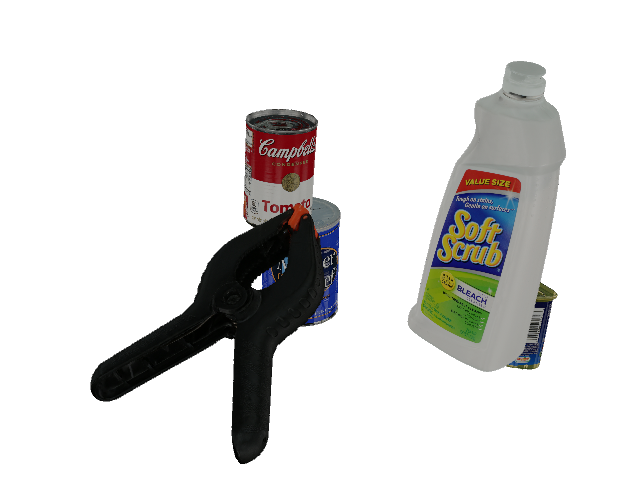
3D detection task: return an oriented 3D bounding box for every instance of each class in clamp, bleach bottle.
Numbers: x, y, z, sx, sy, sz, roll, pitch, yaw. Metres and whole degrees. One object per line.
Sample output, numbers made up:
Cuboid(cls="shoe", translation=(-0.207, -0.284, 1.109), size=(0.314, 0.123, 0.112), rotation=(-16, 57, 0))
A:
Cuboid(cls="clamp", translation=(-0.043, 0.052, 0.635), size=(0.120, 0.171, 0.039), rotation=(29, -24, 28))
Cuboid(cls="bleach bottle", translation=(0.134, -0.022, 0.844), size=(0.067, 0.251, 0.103), rotation=(-25, 42, -39))

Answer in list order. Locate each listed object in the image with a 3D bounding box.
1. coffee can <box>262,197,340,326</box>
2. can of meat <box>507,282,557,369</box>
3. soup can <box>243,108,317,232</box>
Cuboid(cls="coffee can", translation=(-0.026, 0.026, 1.391), size=(0.103, 0.140, 0.103), rotation=(1, 26, 0))
Cuboid(cls="can of meat", translation=(0.202, 0.082, 1.147), size=(0.057, 0.084, 0.102), rotation=(2, 17, -23))
Cuboid(cls="soup can", translation=(-0.039, -0.067, 1.018), size=(0.068, 0.102, 0.068), rotation=(3, 24, -2))
